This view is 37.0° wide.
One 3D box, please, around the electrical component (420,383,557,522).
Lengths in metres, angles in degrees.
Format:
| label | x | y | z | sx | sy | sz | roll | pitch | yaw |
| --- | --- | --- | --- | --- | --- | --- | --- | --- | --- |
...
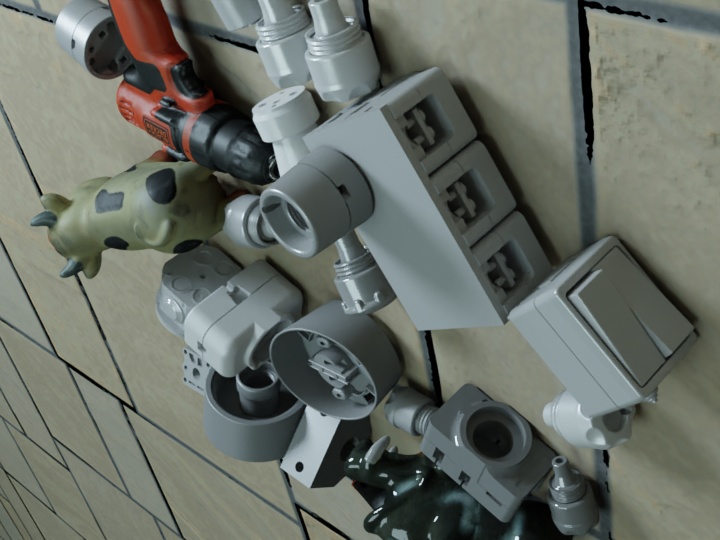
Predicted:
| label | x | y | z | sx | sy | sz | roll | pitch | yaw |
| --- | --- | --- | --- | --- | --- | --- | --- | --- | --- |
| electrical component | 0.097 | 0.136 | 0.813 | 0.089 | 0.050 | 0.055 | 40 | 149 | 19 |

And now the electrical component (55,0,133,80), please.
| label | x | y | z | sx | sy | sz | roll | pitch | yaw |
| --- | --- | --- | --- | --- | --- | --- | --- | --- | --- |
| electrical component | -0.212 | -0.188 | 0.867 | 0.047 | 0.055 | 0.055 | 36 | 148 | 31 |

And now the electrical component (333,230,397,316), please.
| label | x | y | z | sx | sy | sz | roll | pitch | yaw |
| --- | --- | --- | --- | --- | --- | --- | --- | --- | --- |
| electrical component | 0.000 | 0.000 | 0.801 | 0.048 | 0.048 | 0.062 | -7 | 112 | 56 |

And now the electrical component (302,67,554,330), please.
| label | x | y | z | sx | sy | sz | roll | pitch | yaw |
| --- | --- | --- | --- | --- | --- | --- | --- | --- | --- |
| electrical component | 0.045 | -0.042 | 0.672 | 0.089 | 0.062 | 0.150 | -9 | 116 | 57 |

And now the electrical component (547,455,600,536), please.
| label | x | y | z | sx | sy | sz | roll | pitch | yaw |
| --- | --- | --- | --- | --- | --- | --- | --- | --- | --- |
| electrical component | 0.153 | 0.162 | 0.784 | 0.035 | 0.035 | 0.061 | 12 | 131 | 48 |

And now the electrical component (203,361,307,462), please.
| label | x | y | z | sx | sy | sz | roll | pitch | yaw |
| --- | --- | --- | --- | --- | --- | --- | --- | --- | --- |
| electrical component | -0.094 | 0.117 | 1.000 | 0.108 | 0.108 | 0.060 | 32 | 140 | 29 |

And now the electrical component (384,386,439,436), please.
| label | x | y | z | sx | sy | sz | roll | pitch | yaw |
| --- | --- | --- | --- | --- | --- | --- | --- | --- | --- |
| electrical component | 0.051 | 0.120 | 0.874 | 0.061 | 0.035 | 0.035 | 24 | 141 | 35 |

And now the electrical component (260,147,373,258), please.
| label | x | y | z | sx | sy | sz | roll | pitch | yaw |
| --- | --- | --- | --- | --- | --- | --- | --- | --- | --- |
| electrical component | -0.028 | -0.040 | 0.660 | 0.055 | 0.047 | 0.055 | 34 | 147 | 26 |

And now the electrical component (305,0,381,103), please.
| label | x | y | z | sx | sy | sz | roll | pitch | yaw |
| --- | --- | --- | --- | --- | --- | --- | --- | --- | --- |
| electrical component | -0.014 | -0.138 | 0.664 | 0.043 | 0.043 | 0.062 | 15 | 135 | 46 |

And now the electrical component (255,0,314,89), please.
| label | x | y | z | sx | sy | sz | roll | pitch | yaw |
| --- | --- | --- | --- | --- | --- | --- | --- | --- | --- |
| electrical component | -0.048 | -0.152 | 0.693 | 0.043 | 0.043 | 0.062 | 11 | 131 | 49 |

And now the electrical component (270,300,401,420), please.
| label | x | y | z | sx | sy | sz | roll | pitch | yaw |
| --- | --- | --- | --- | --- | --- | --- | --- | --- | --- |
| electrical component | -0.018 | 0.076 | 0.888 | 0.099 | 0.064 | 0.099 | 34 | 146 | 27 |

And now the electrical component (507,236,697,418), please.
| label | x | y | z | sx | sy | sz | roll | pitch | yaw |
| --- | --- | --- | --- | --- | --- | --- | --- | --- | --- |
| electrical component | 0.147 | 0.037 | 0.623 | 0.096 | 0.062 | 0.061 | 51 | 150 | 0 |

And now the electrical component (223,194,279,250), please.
| label | x | y | z | sx | sy | sz | roll | pitch | yaw |
| --- | --- | --- | --- | --- | --- | --- | --- | --- | --- |
| electrical component | -0.078 | -0.037 | 0.865 | 0.062 | 0.043 | 0.043 | 12 | 133 | 46 |

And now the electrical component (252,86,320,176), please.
| label | x | y | z | sx | sy | sz | roll | pitch | yaw |
| --- | --- | --- | --- | --- | --- | --- | --- | --- | --- |
| electrical component | -0.046 | -0.095 | 0.754 | 0.045 | 0.045 | 0.055 | 6 | 128 | 51 |

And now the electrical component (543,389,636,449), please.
| label | x | y | z | sx | sy | sz | roll | pitch | yaw |
| --- | --- | --- | --- | --- | --- | --- | --- | --- | --- |
| electrical component | 0.147 | 0.096 | 0.708 | 0.043 | 0.043 | 0.062 | 57 | 152 | -12 |

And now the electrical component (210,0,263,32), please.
| label | x | y | z | sx | sy | sz | roll | pitch | yaw |
| --- | --- | --- | --- | --- | --- | --- | --- | --- | --- |
| electrical component | -0.086 | -0.191 | 0.707 | 0.044 | 0.044 | 0.065 | 6 | 133 | 51 |

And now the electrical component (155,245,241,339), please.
| label | x | y | z | sx | sy | sz | roll | pitch | yaw |
| --- | --- | --- | --- | --- | --- | --- | --- | --- | --- |
| electrical component | -0.146 | 0.021 | 0.988 | 0.080 | 0.080 | 0.051 | 40 | 143 | 18 |

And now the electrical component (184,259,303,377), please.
| label | x | y | z | sx | sy | sz | roll | pitch | yaw |
| --- | --- | --- | --- | --- | --- | --- | --- | --- | --- |
| electrical component | -0.097 | 0.044 | 0.928 | 0.059 | 0.095 | 0.053 | 39 | 149 | 19 |
